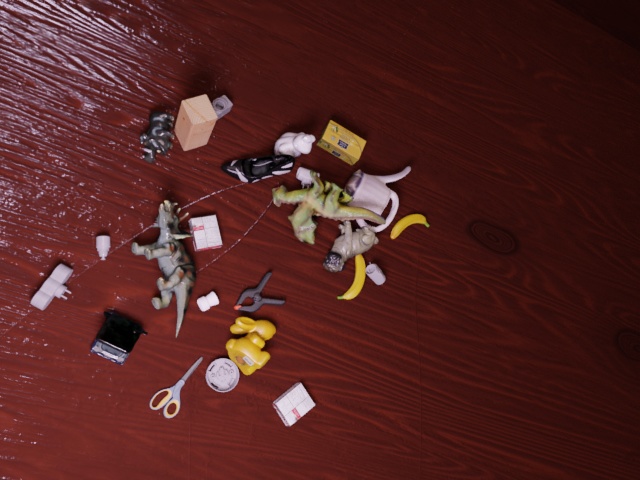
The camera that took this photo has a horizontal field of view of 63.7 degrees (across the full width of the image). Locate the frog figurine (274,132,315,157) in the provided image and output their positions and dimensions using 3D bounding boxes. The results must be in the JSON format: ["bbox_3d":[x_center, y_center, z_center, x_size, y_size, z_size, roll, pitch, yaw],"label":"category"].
[{"bbox_3d":[-0.095,-0.350,1.886,0.139,0.157,0.123,-34,88,-28],"label":"frog figurine"}]

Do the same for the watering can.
[{"bbox_3d":[0.214,-0.194,1.991,0.223,0.102,0.354,32,64,-9],"label":"watering can"}]

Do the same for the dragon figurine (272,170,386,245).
[{"bbox_3d":[0.006,-0.092,1.833,0.412,0.121,0.243,35,86,11],"label":"dragon figurine"}]
